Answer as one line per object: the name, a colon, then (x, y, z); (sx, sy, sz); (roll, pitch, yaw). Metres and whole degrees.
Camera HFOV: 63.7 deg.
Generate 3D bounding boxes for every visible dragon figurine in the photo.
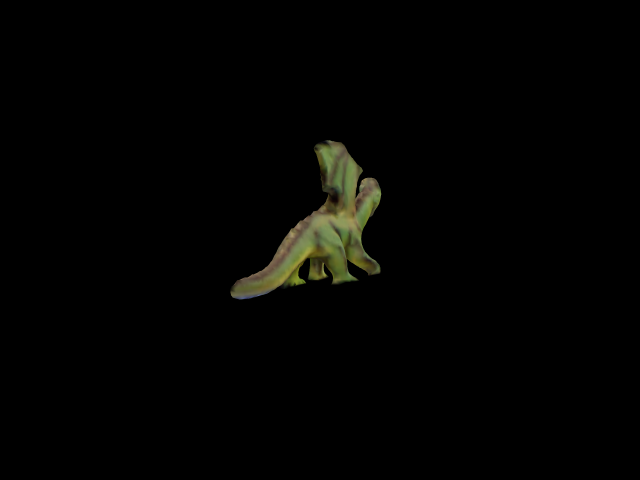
dragon figurine: (0.003, -0.043, 0.850); (0.122, 0.243, 0.411); (0, 2, 32)
